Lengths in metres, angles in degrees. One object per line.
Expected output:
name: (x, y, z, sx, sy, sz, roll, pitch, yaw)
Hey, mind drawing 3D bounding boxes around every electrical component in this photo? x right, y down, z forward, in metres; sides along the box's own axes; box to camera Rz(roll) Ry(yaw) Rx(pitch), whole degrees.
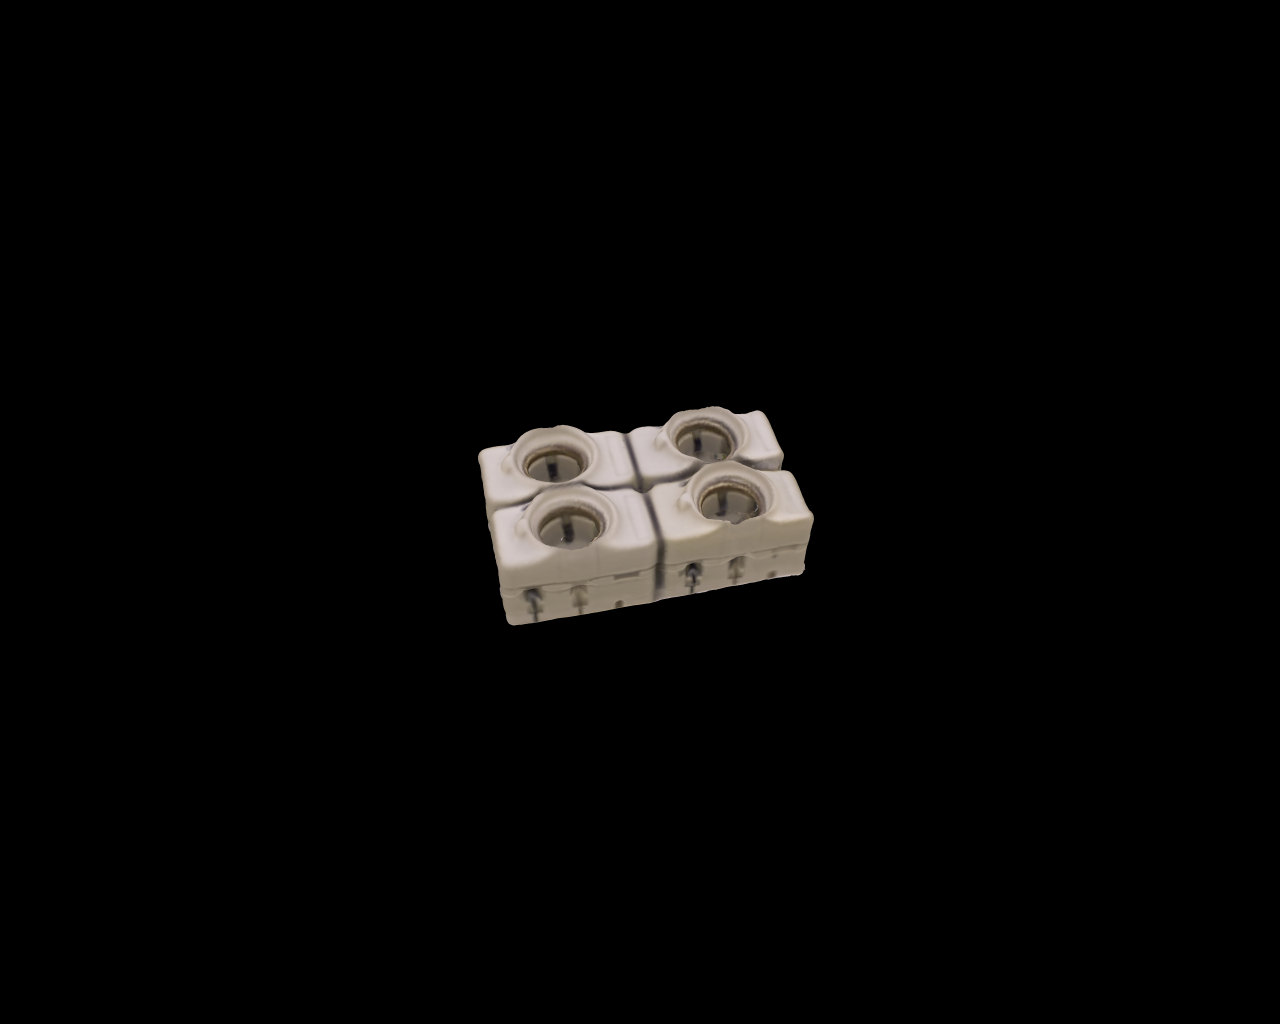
electrical component: (0.001, -0.003, 0.650, 0.186, 0.105, 0.060, -9, -43, -8)
